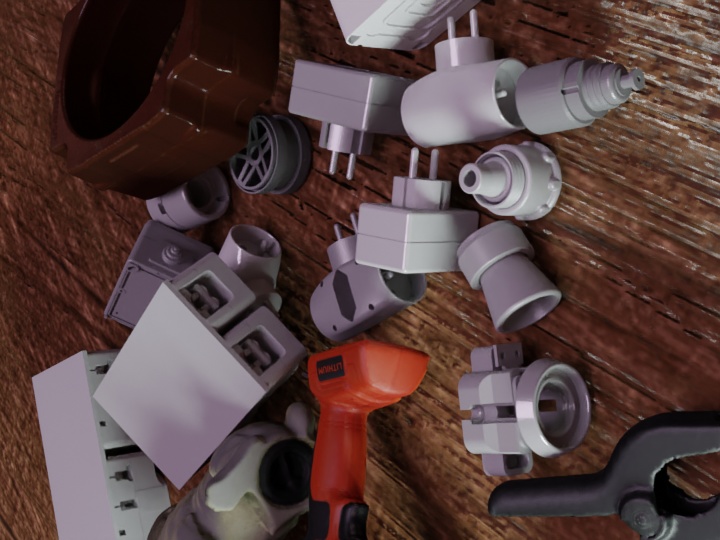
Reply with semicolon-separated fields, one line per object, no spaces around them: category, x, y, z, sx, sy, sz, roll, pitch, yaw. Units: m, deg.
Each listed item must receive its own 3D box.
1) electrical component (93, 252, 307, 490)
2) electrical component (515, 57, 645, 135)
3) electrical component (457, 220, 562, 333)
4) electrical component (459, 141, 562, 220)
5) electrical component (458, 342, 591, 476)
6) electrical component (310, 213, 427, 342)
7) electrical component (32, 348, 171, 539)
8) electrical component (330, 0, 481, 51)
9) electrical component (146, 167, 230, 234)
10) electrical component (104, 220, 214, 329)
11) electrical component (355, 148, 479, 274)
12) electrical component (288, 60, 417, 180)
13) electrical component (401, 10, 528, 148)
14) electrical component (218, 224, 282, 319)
electrical component;-0.125;0.080;0.833;0.105;0.060;0.186;46;137;5
electrical component;0.125;-0.101;0.612;0.078;0.040;0.040;-5;88;47
electrical component;0.089;0.004;0.652;0.045;0.045;0.055;-49;58;37
electrical component;0.086;-0.054;0.640;0.048;0.062;0.048;3;93;47
electrical component;0.099;0.082;0.637;0.057;0.058;0.078;-11;83;50
electrical component;0.000;0.000;0.749;0.077;0.043;0.079;-32;69;43
electrical component;-0.240;0.176;1.002;0.105;0.060;0.186;-25;74;45
electrical component;0.038;-0.193;0.674;0.113;0.078;0.057;-34;70;43
electrical component;-0.141;-0.061;0.890;0.047;0.055;0.055;-13;82;43
electrical component;-0.164;0.004;0.893;0.096;0.062;0.061;-55;14;44
electrical component;0.038;-0.040;0.689;0.047;0.066;0.076;13;101;46
electrical component;-0.008;-0.102;0.749;0.083;0.047;0.075;22;107;45
electrical component;0.067;-0.121;0.671;0.077;0.044;0.079;-5;88;47
electrical component;-0.087;0.018;0.842;0.079;0.044;0.077;50;126;33
